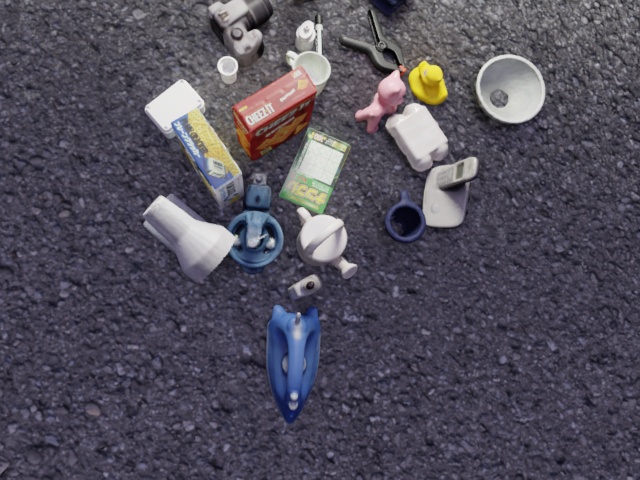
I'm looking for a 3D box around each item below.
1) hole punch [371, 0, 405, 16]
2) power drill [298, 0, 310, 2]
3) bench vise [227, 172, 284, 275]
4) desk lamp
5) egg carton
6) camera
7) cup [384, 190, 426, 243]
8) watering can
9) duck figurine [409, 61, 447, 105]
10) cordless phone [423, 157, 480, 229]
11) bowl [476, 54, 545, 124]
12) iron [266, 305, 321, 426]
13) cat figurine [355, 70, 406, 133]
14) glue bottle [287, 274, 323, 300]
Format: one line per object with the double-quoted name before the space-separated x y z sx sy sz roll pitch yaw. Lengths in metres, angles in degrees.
"hole punch" 0.166 -0.609 1.347 0.101 0.091 0.108 -44 90 -9
"power drill" -0.022 -0.638 1.270 0.075 0.208 0.230 16 82 -4
"bench vise" -0.144 -0.038 1.181 0.121 0.219 0.207 -13 85 -7
"desk lamp" -0.274 -0.011 1.166 0.203 0.213 0.118 39 81 -1
"egg carton" 0.226 -0.238 1.322 0.107 0.069 0.150 -34 88 -9
"camera" -0.165 -0.493 1.291 0.137 0.100 0.143 -37 89 -9
"cup" 0.181 -0.047 1.282 0.092 0.095 0.118 -2 84 -6
"watering can" 0.013 0.003 1.207 0.173 0.194 0.101 30 81 -2
"duck figurine" 0.260 -0.370 1.333 0.077 0.086 0.104 -40 89 -9
"cordless phone" 0.294 -0.103 1.256 0.094 0.185 0.148 6 83 -5
"bowl" 0.439 -0.346 1.356 0.167 0.074 0.167 1 83 -6
"iron" -0.054 0.267 1.196 0.118 0.141 0.258 2 83 -6
"cat figurine" 0.146 -0.317 1.298 0.067 0.117 0.128 41 81 0
"glue bottle" -0.027 0.098 1.202 0.078 0.173 0.037 -28 87 -9
